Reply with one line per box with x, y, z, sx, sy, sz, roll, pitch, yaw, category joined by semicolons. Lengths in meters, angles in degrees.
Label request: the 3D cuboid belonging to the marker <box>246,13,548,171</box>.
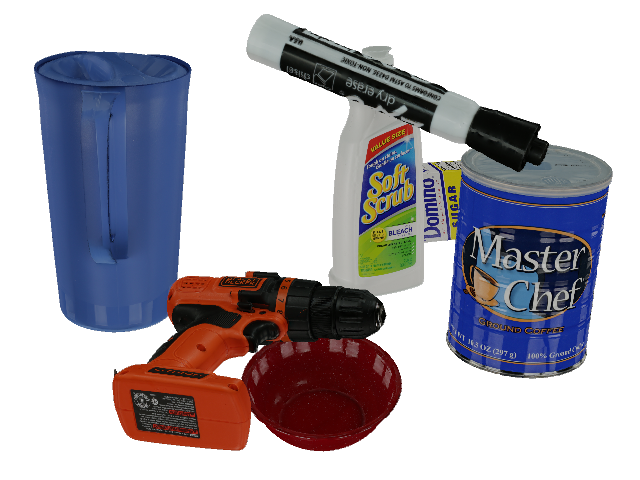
0.028;-0.056;0.403;0.121;0.020;0.020;25;7;15;marker

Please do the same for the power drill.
-0.058;0.084;0.812;0.185;0.057;0.187;1;23;19;power drill

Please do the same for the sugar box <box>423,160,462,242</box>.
0.176;-0.050;1.304;0.176;0.093;0.048;-7;24;-22;sugar box

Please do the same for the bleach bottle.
0.054;-0.070;1.088;0.102;0.251;0.068;-10;22;-16;bleach bottle

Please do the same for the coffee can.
0.145;0.012;0.757;0.103;0.140;0.103;2;22;-1;coffee can

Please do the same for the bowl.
0.002;0.162;1.084;0.162;0.055;0.162;-1;35;1;bowl

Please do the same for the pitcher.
-0.184;-0.041;0.952;0.145;0.243;0.148;21;28;37;pitcher
